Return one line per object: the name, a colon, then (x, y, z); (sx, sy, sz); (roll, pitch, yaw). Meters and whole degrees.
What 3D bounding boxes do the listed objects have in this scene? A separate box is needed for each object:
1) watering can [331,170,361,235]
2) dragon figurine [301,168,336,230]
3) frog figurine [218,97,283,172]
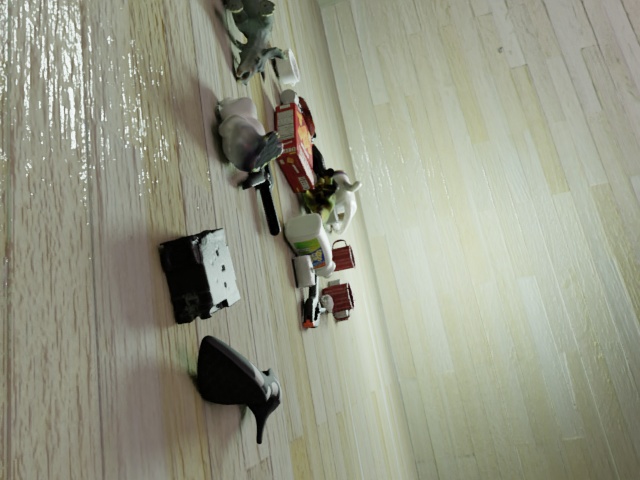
watering can: (0.087, -0.169, 1.918); (0.339, 0.104, 0.229); (109, -26, -53)
dragon figurine: (0.005, -0.081, 1.619); (0.421, 0.122, 0.237); (-91, 172, -46)
frog figurine: (-0.159, -0.216, 1.022); (0.160, 0.121, 0.138); (42, 14, 13)
